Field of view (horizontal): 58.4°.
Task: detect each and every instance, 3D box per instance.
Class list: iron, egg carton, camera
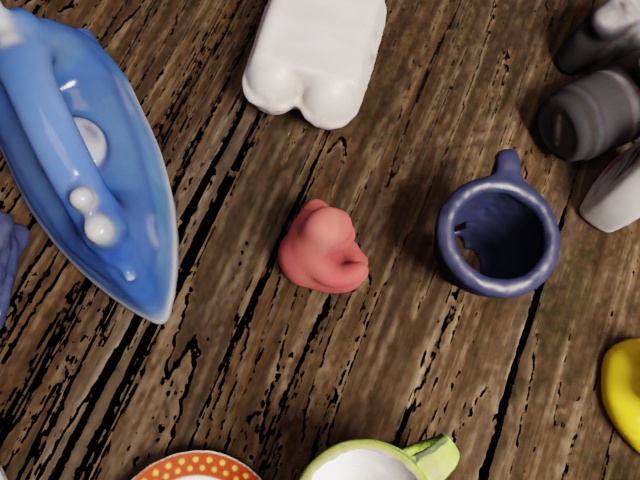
[{"bbox_3d":[-0.180,-0.061,0.425,0.119,0.141,0.258,-27,79,-10],"label":"iron"},{"bbox_3d":[-0.002,-0.172,0.504,0.107,0.069,0.150,14,75,0],"label":"egg carton"},{"bbox_3d":[0.258,-0.138,0.498,0.137,0.101,0.143,-24,78,-10],"label":"camera"}]

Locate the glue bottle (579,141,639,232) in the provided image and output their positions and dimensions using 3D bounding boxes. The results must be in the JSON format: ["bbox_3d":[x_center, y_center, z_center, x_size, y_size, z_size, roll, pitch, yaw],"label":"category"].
[{"bbox_3d":[0.269,-0.062,0.442,0.037,0.173,0.078,34,76,6],"label":"glue bottle"}]

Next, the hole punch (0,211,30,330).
[{"bbox_3d":[-0.291,0.012,0.424,0.108,0.091,0.101,8,75,-2],"label":"hole punch"}]

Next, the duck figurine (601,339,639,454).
[{"bbox_3d":[0.274,0.124,0.438,0.077,0.086,0.104,-16,77,-8],"label":"duck figurine"}]

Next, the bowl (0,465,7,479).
[{"bbox_3d":[-0.282,0.197,0.385,0.167,0.074,0.167,1,75,-4],"label":"bowl"}]

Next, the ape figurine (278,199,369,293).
[{"bbox_3d":[0.004,0.002,0.448,0.076,0.092,0.078,-10,76,-6],"label":"ape figurine"}]

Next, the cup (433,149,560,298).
[{"bbox_3d":[0.129,-0.006,0.457,0.091,0.095,0.118,12,75,-1],"label":"cup"}]
